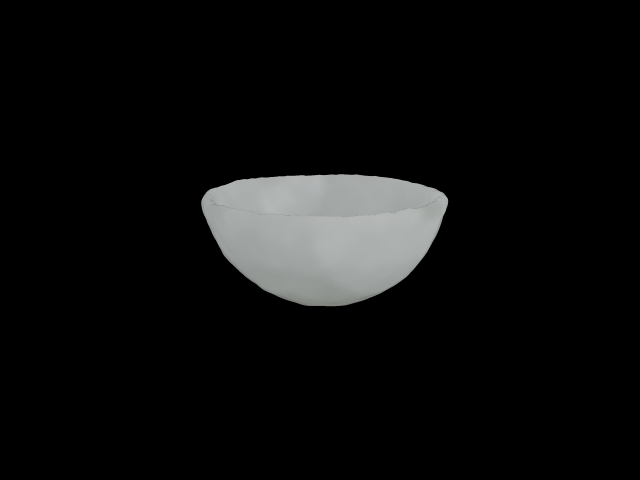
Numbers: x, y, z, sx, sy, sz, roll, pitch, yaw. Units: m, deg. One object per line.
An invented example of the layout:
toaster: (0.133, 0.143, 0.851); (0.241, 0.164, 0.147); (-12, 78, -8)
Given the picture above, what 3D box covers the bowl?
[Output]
bowl: (0.004, 0.001, 0.400); (0.167, 0.075, 0.167); (0, 15, 0)
